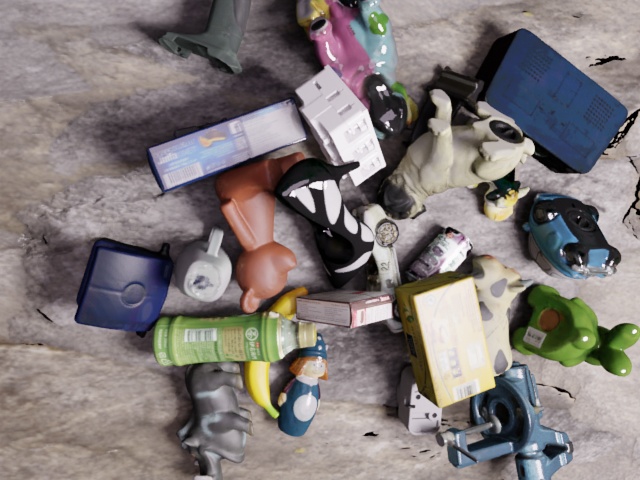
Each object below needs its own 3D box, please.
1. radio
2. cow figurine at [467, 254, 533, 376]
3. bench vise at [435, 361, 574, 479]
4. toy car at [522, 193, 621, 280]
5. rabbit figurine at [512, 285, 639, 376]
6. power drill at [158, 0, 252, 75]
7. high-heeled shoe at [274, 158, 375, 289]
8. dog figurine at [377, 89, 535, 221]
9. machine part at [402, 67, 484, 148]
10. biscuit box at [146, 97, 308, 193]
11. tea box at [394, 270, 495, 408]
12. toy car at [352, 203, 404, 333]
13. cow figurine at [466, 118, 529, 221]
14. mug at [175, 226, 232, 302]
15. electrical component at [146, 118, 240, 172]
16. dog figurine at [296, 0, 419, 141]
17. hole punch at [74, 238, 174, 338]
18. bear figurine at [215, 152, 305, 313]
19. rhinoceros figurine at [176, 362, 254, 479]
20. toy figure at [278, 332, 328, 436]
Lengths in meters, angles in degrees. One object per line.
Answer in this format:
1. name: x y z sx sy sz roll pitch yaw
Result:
1. radio: 0.350 -0.207 0.839 0.229 0.073 0.131 31 90 -12
2. cow figurine: 0.267 0.120 0.853 0.127 0.085 0.194 -5 95 -6
3. bench vise: 0.285 0.314 0.850 0.240 0.129 0.223 -3 90 -29
4. toy car: 0.389 0.007 0.852 0.109 0.162 0.102 2 140 -18
5. rabbit figurine: 0.432 0.153 0.871 0.170 0.159 0.121 22 82 -29
6. power drill: -0.140 -0.340 0.715 0.232 0.086 0.207 23 86 0
7. high-heeled shoe: -0.001 -0.002 0.721 0.145 0.086 0.248 -30 136 -36
8. dog figurine: 0.185 -0.093 0.768 0.172 0.190 0.121 25 46 5
9. machine part: 0.183 -0.188 0.810 0.084 0.039 0.139 36 100 29
10. biscuit box: -0.122 -0.124 0.704 0.203 0.063 0.059 -22 102 -11
11. tea box: 0.178 0.139 0.769 0.098 0.068 0.169 -15 98 -14
12. toy car: 0.092 0.044 0.811 0.056 0.073 0.201 -14 99 -14
13. cow figurine: 0.269 -0.106 0.820 0.068 0.098 0.167 -30 102 -14
14. mug: -0.154 0.037 0.741 0.081 0.107 0.109 25 93 -15
15. electrical component: -0.176 -0.119 0.748 0.119 0.048 0.074 -21 100 -9
16. dog figurine: 0.062 -0.244 0.760 0.108 0.192 0.219 -28 132 8
17. hole punch: -0.266 0.064 0.732 0.116 0.092 0.142 17 90 -17
18. bear figurine: -0.071 -0.009 0.738 0.132 0.120 0.195 -13 95 28
19. rhinoceros figurine: -0.154 0.268 0.785 0.112 0.073 0.190 -5 97 -13
20. toy figure: -0.021 0.217 0.818 0.064 0.058 0.154 14 93 -53
